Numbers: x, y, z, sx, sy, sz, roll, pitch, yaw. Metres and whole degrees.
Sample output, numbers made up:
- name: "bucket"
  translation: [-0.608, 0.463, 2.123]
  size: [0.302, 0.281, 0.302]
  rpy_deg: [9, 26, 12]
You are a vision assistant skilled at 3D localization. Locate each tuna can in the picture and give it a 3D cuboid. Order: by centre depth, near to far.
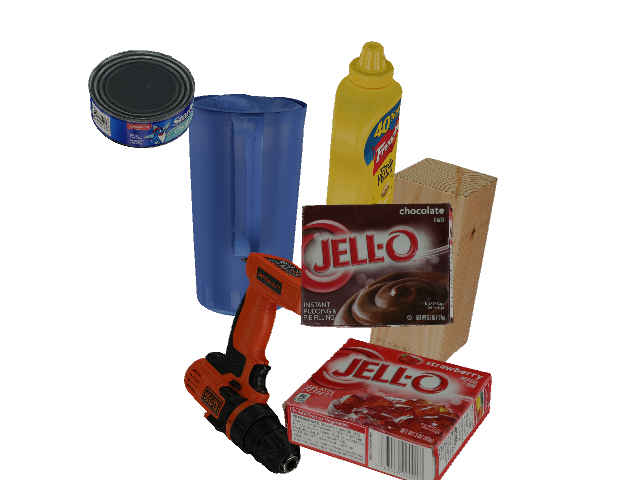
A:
- name: "tuna can"
  translation: [-0.146, -0.116, 0.877]
  size: [0.086, 0.086, 0.034]
  rpy_deg: [0, -40, -9]

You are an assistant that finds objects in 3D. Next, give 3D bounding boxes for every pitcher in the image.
- name: "pitcher"
  translation: [-0.085, -0.040, 1.199]
  size: [0.145, 0.243, 0.148]
  rpy_deg: [15, 20, 39]

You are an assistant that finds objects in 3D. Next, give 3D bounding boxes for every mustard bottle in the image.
- name: "mustard bottle"
  translation: [0.043, -0.100, 1.016]
  size: [0.058, 0.192, 0.096]
  rpy_deg: [21, 42, 21]

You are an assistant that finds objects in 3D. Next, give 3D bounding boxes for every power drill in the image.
- name: "power drill"
  translation: [-0.056, 0.120, 1.089]
  size: [0.057, 0.188, 0.185]
  rpy_deg: [14, 15, -45]

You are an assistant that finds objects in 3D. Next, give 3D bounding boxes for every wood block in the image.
- name: "wood block"
  translation: [0.126, 0.024, 1.199]
  size: [0.090, 0.206, 0.090]
  rpy_deg: [19, 25, 26]

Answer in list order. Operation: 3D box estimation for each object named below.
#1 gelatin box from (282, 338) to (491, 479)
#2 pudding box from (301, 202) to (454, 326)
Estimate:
- name: "gelatin box"
  translation: [0.036, 0.088, 0.568]
  size: [0.089, 0.030, 0.073]
  rpy_deg: [13, 30, 28]
- name: "pudding box"
  translation: [0.042, 0.019, 0.792]
  size: [0.113, 0.090, 0.039]
  rpy_deg: [-1, -8, 9]
